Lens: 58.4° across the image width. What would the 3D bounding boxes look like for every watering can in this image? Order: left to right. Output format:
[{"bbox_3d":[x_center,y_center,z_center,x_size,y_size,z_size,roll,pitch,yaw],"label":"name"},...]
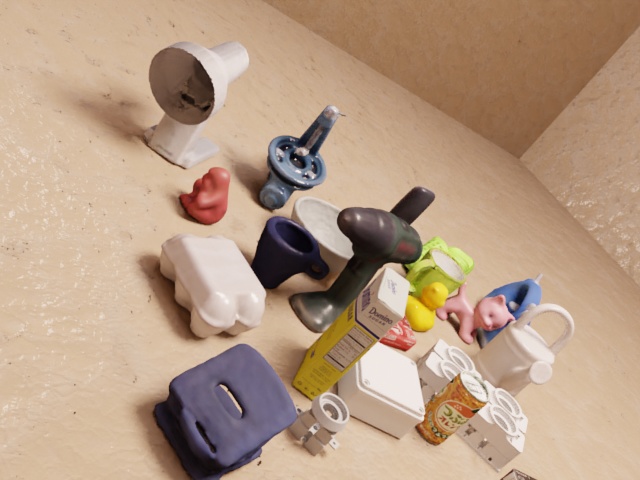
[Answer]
[{"bbox_3d":[0.364,0.195,1.006,0.101,0.194,0.172,25,28,-25],"label":"watering can"}]

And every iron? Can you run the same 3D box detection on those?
[{"bbox_3d":[0.412,0.154,1.198,0.118,0.141,0.259,41,25,6],"label":"iron"}]

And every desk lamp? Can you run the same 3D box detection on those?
[{"bbox_3d":[-0.207,-0.232,0.951,0.118,0.213,0.203,37,25,-1],"label":"desk lamp"}]

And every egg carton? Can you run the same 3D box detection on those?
[{"bbox_3d":[-0.137,0.055,0.731,0.108,0.069,0.150,3,42,-50],"label":"egg carton"}]

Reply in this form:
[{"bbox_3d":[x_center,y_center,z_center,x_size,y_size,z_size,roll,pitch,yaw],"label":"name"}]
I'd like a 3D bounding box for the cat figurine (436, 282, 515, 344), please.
[{"bbox_3d":[0.311,0.137,1.123,0.127,0.117,0.067,43,26,11],"label":"cat figurine"}]

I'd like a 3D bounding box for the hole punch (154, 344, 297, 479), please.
[{"bbox_3d":[-0.092,0.171,0.570,0.108,0.091,0.101,49,27,22],"label":"hole punch"}]

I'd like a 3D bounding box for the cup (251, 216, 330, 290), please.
[{"bbox_3d":[-0.050,0.035,0.848,0.117,0.095,0.092,40,25,4],"label":"cup"}]

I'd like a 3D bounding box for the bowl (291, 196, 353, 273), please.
[{"bbox_3d":[0.009,0.004,1.001,0.168,0.074,0.167,30,26,-16],"label":"bowl"}]

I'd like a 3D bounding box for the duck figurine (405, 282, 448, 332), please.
[{"bbox_3d":[0.195,0.114,1.046,0.077,0.086,0.105,49,28,23],"label":"duck figurine"}]

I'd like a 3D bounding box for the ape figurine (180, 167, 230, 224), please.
[{"bbox_3d":[-0.169,-0.074,0.879,0.076,0.092,0.078,35,25,-6],"label":"ape figurine"}]

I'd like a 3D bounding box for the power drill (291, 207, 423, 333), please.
[{"bbox_3d":[0.052,0.040,0.841,0.230,0.208,0.075,0,44,-53],"label":"power drill"}]

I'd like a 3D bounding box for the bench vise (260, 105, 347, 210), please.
[{"bbox_3d":[-0.035,-0.180,1.080,0.122,0.219,0.207,26,28,-23],"label":"bench vise"}]

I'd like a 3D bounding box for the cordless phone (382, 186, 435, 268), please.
[{"bbox_3d":[0.122,-0.048,1.106,0.148,0.185,0.094,21,30,-31],"label":"cordless phone"}]
